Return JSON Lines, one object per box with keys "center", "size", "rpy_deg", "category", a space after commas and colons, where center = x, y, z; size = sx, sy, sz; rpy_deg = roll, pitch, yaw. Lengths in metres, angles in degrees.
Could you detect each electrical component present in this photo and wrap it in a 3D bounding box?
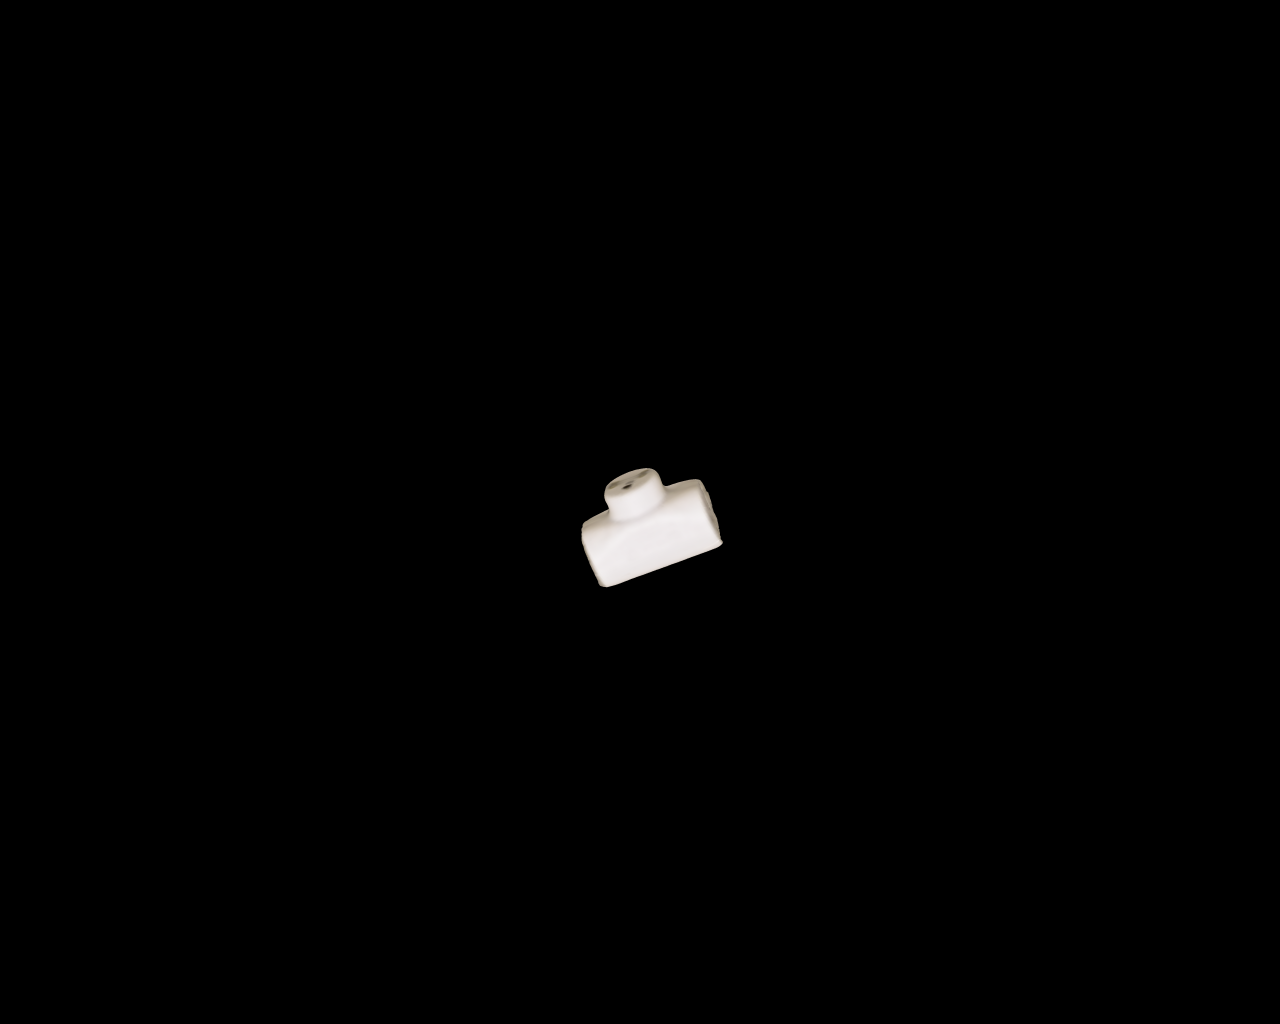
{"center": [0.001, -0.003, 0.650], "size": [0.077, 0.079, 0.044], "rpy_deg": [-21, 18, 7], "category": "electrical component"}
